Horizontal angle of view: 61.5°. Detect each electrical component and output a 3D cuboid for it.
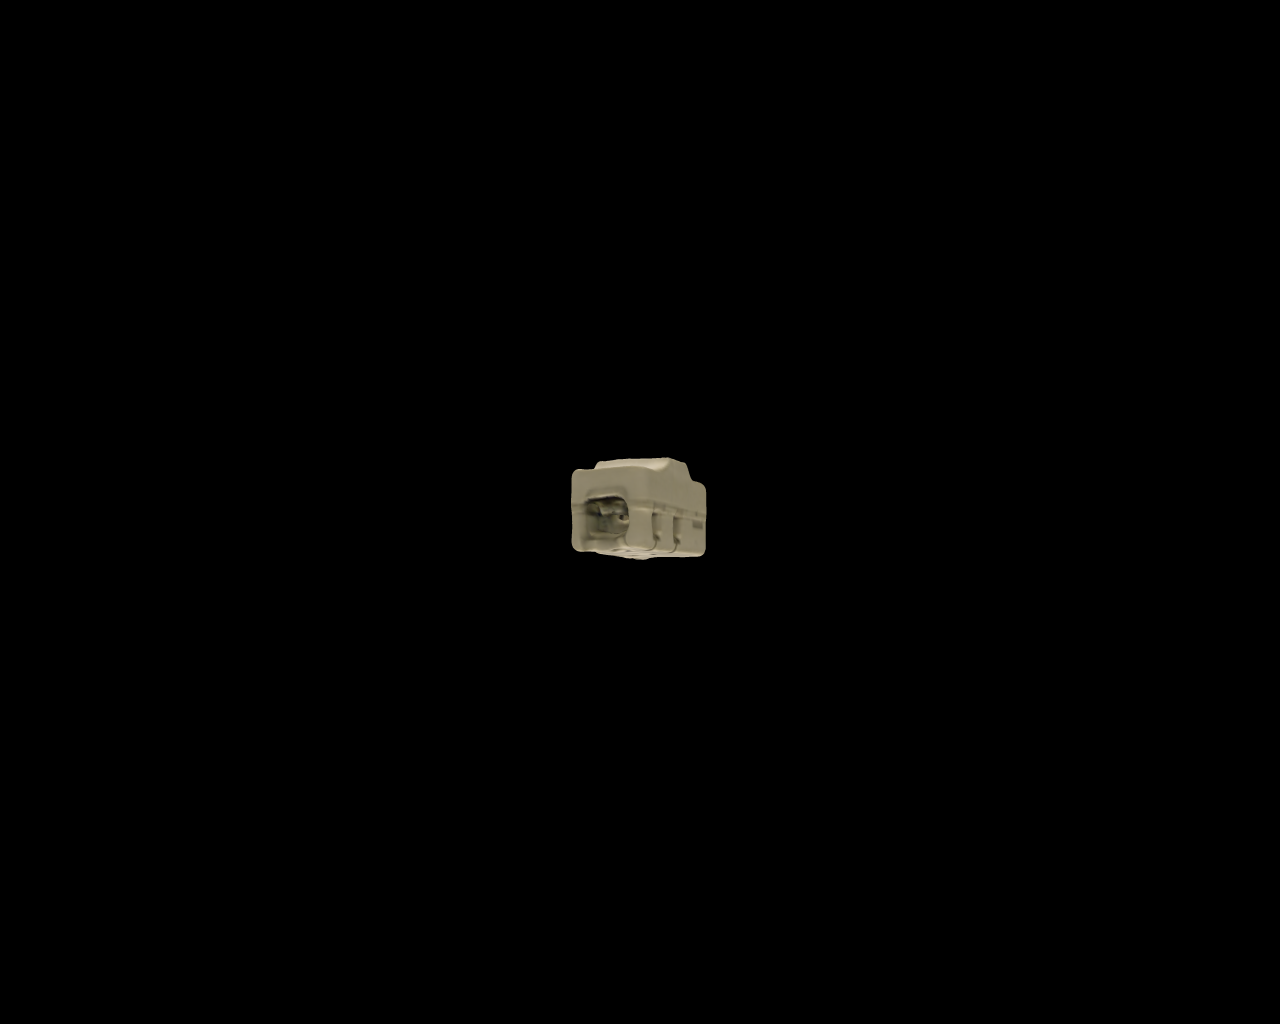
[{"bbox_3d":[0.001,-0.003,0.650,0.050,0.055,0.089,-4,-8,28],"label":"electrical component"}]
